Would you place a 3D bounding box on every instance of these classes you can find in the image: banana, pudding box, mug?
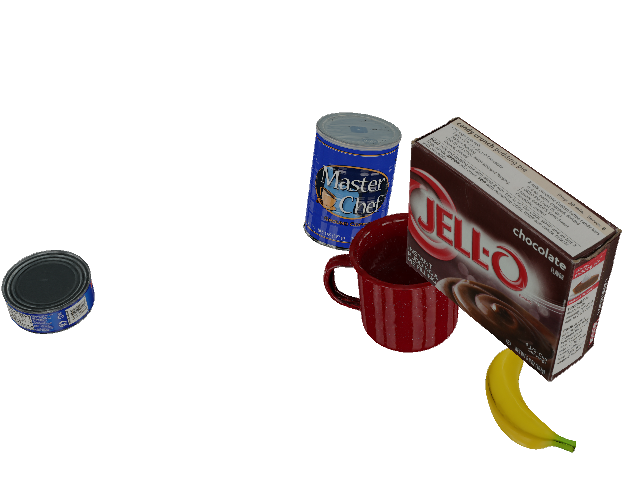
[{"bbox_3d":[0.217,0.175,1.182,0.069,0.037,0.198,11,25,-14],"label":"banana"},{"bbox_3d":[0.093,0.003,0.543,0.039,0.090,0.114,-33,53,-25],"label":"pudding box"},{"bbox_3d":[0.060,0.037,0.878,0.117,0.081,0.093,1,41,9],"label":"mug"}]

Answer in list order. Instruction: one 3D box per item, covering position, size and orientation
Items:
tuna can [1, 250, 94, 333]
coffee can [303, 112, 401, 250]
[{"bbox_3d":[-0.265,0.051,1.046,0.086,0.034,0.086,-1,43,1],"label":"tuna can"},{"bbox_3d":[0.038,-0.072,1.303,0.102,0.140,0.103,6,28,-3],"label":"coffee can"}]
